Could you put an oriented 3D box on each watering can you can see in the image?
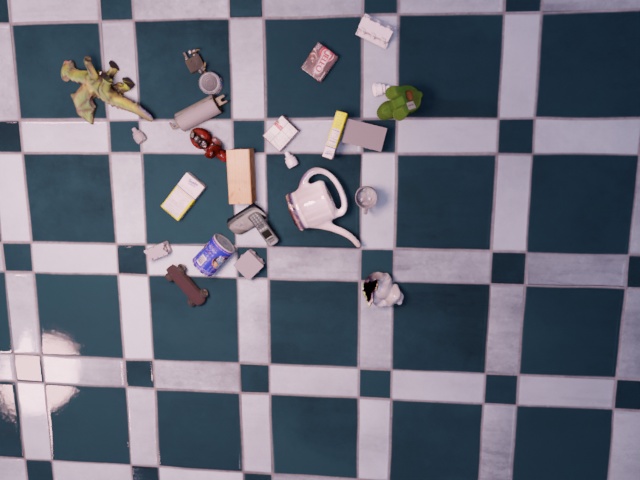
[{"bbox_3d":[0.006,-0.099,1.957,0.223,0.105,0.346,-21,97,10],"label":"watering can"}]

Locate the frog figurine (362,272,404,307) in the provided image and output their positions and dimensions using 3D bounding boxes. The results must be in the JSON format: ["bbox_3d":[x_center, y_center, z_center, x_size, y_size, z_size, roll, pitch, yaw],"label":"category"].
[{"bbox_3d":[0.250,0.194,2.000,0.159,0.123,0.137,6,94,-32],"label":"frog figurine"}]

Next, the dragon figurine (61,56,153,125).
[{"bbox_3d":[-0.845,-0.548,1.985,0.239,0.124,0.410,-38,92,28],"label":"dragon figurine"}]
